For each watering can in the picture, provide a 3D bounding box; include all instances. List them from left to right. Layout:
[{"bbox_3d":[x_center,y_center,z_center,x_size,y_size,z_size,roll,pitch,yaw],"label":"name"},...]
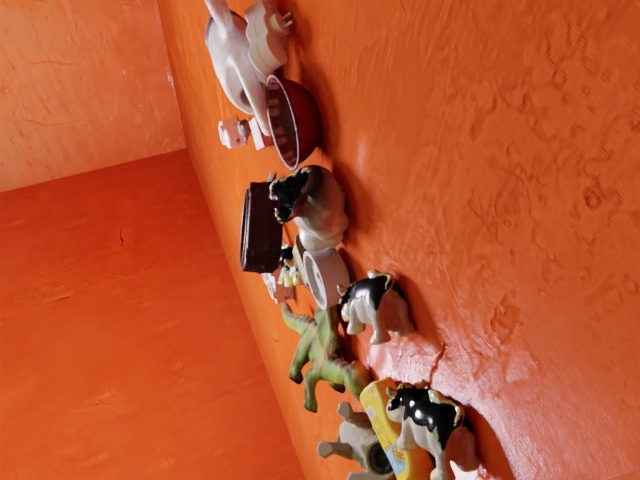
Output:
[{"bbox_3d":[-0.151,-0.345,0.933,0.340,0.104,0.229,69,177,-53],"label":"watering can"}]

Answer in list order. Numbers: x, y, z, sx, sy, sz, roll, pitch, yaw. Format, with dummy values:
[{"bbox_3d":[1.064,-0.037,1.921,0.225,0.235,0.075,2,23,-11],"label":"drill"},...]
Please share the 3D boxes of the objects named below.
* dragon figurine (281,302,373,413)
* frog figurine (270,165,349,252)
[{"bbox_3d":[0.003,0.195,1.096,0.418,0.122,0.237,54,138,45],"label":"dragon figurine"},{"bbox_3d":[0.003,-0.042,0.842,0.157,0.123,0.139,39,178,-38],"label":"frog figurine"}]
